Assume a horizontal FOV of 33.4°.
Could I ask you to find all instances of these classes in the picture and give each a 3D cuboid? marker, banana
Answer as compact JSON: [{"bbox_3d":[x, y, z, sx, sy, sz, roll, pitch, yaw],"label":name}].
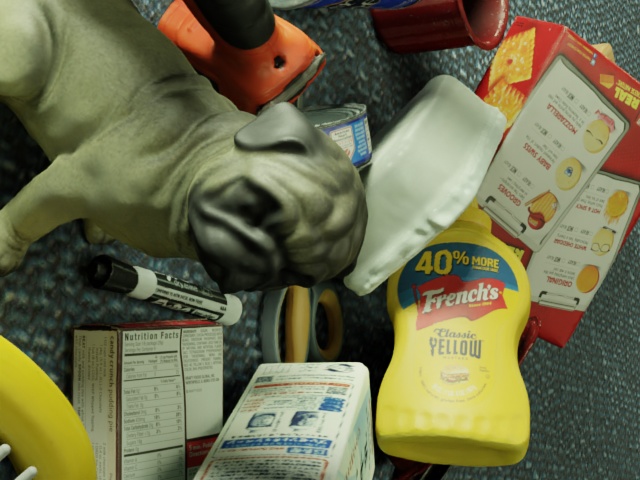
[{"bbox_3d":[-0.087,0.029,0.607,0.121,0.020,0.020,23,69,-54],"label":"marker"},{"bbox_3d":[-0.154,0.079,0.487,0.197,0.037,0.069,61,42,-35],"label":"banana"}]

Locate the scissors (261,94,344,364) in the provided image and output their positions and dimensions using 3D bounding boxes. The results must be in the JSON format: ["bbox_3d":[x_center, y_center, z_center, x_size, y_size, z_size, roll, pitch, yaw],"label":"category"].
[{"bbox_3d":[-0.005,0.001,0.737,0.096,0.016,0.201,31,63,-54],"label":"scissors"}]

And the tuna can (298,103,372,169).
[{"bbox_3d":[-0.011,-0.060,0.667,0.086,0.086,0.034,-31,115,-53],"label":"tuna can"}]

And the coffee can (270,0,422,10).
[{"bbox_3d":[0.013,-0.202,0.695,0.140,0.103,0.103,-18,103,-56],"label":"coffee can"}]

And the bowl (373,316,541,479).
[{"bbox_3d":[0.089,0.101,0.790,0.055,0.162,0.161,42,43,2],"label":"bowl"}]

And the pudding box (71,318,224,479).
[{"bbox_3d":[-0.092,0.100,0.579,0.089,0.039,0.113,5,83,-57],"label":"pudding box"}]

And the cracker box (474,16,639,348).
[{"bbox_3d":[0.174,-0.043,0.848,0.164,0.072,0.214,26,95,-32],"label":"cracker box"}]

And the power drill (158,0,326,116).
[{"bbox_3d":[-0.082,-0.150,0.512,0.057,0.185,0.187,-45,141,-9],"label":"power drill"}]

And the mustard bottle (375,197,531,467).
[{"bbox_3d":[0.092,0.051,0.712,0.058,0.096,0.191,78,17,-59],"label":"mustard bottle"}]

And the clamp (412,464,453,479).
[{"bbox_3d":[0.112,0.148,0.839,0.039,0.120,0.171,41,39,0],"label":"clamp"}]

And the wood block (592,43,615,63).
[{"bbox_3d":[0.209,-0.105,0.998,0.205,0.091,0.090,-44,124,-48],"label":"wood block"}]

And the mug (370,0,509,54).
[{"bbox_3d":[0.092,-0.201,0.833,0.093,0.082,0.117,23,69,-54],"label":"mug"}]
